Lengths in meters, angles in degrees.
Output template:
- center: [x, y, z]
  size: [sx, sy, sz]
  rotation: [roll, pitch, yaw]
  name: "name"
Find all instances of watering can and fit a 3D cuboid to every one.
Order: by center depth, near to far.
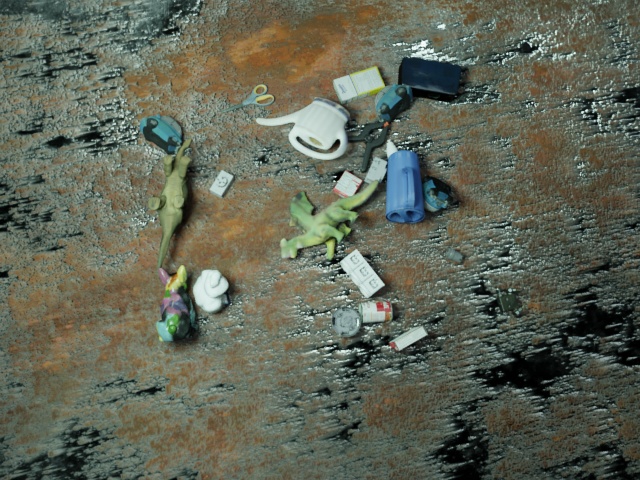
- center: [-0.041, -0.425, 1.859]
  size: [0.349, 0.102, 0.227]
  rotation: [30, 74, 13]
  name: "watering can"

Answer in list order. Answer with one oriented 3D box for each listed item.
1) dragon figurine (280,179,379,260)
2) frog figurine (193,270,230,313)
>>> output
- center: [0.005, -0.089, 1.777]
  size: [0.244, 0.120, 0.415]
  rotation: [30, 74, 11]
  name: "dragon figurine"
- center: [-0.350, 0.161, 1.646]
  size: [0.123, 0.157, 0.139]
  rotation: [-2, 77, -3]
  name: "frog figurine"
